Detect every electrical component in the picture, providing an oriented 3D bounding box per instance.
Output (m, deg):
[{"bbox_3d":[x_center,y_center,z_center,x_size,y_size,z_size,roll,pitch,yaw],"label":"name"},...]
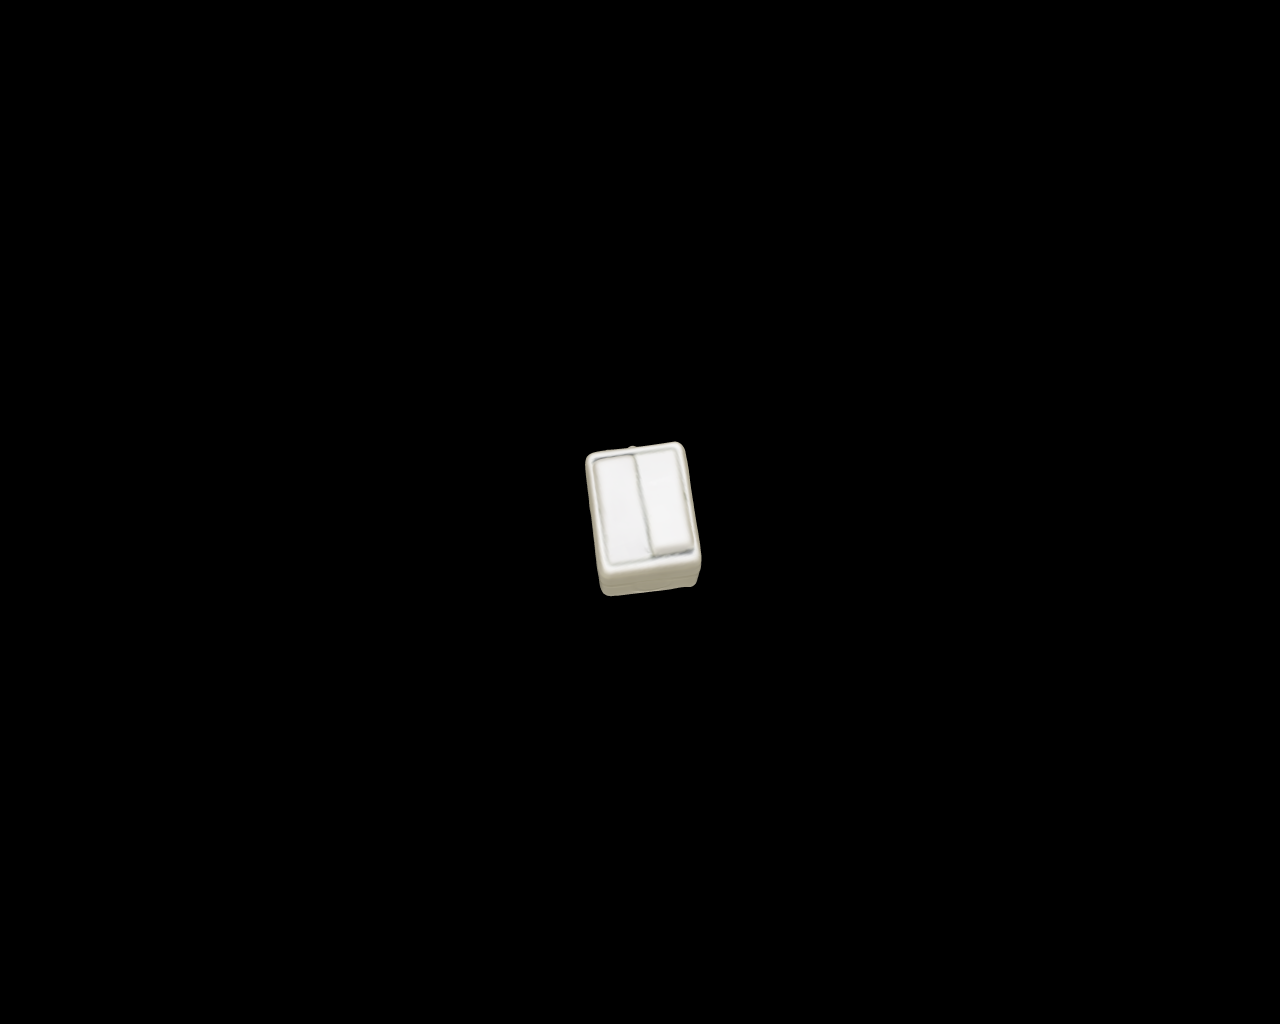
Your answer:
[{"bbox_3d":[0.001,-0.003,0.650,0.062,0.096,0.061,-7,-19,-2],"label":"electrical component"}]
